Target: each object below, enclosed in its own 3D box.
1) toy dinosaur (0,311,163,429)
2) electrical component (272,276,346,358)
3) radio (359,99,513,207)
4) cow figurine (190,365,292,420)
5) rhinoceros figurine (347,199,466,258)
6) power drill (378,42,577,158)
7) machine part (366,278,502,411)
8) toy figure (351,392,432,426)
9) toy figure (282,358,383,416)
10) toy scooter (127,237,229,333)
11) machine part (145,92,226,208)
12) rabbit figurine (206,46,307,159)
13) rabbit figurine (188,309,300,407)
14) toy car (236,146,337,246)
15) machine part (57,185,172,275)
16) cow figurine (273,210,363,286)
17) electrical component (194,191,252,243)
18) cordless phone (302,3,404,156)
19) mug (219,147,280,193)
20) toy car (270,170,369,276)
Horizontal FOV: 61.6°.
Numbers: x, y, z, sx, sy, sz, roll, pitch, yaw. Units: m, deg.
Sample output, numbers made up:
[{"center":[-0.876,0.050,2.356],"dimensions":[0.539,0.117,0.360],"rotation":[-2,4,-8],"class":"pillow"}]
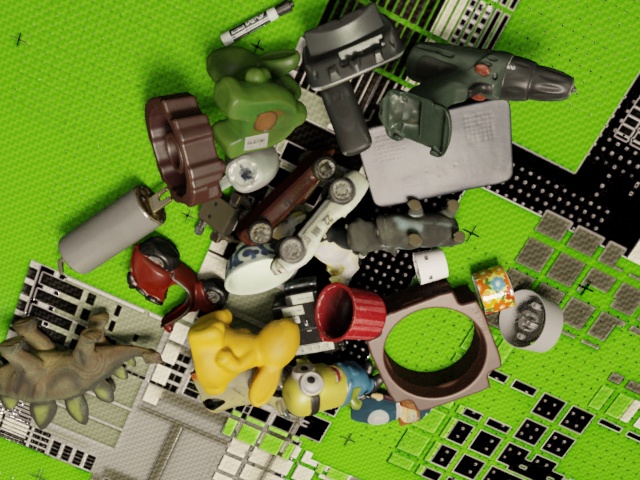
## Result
[{"center":[-0.500,0.243,0.972],"dimensions":[0.472,0.105,0.198],"rotation":[-6,111,9],"class":"toy dinosaur"},{"center":[-0.020,0.132,0.937],"dimensions":[0.115,0.058,0.134],"rotation":[-10,107,3],"class":"electrical component"},{"center":[0.177,-0.137,0.834],"dimensions":[0.230,0.073,0.131],"rotation":[-11,108,8],"class":"radio"},{"center":[-0.122,0.264,0.971],"dimensions":[0.195,0.085,0.127],"rotation":[-13,101,4],"class":"cow figurine"},{"center":[0.137,-0.016,0.856],"dimensions":[0.190,0.112,0.073],"rotation":[-5,80,-15],"class":"rhinoceros figurine"},{"center":[0.194,-0.197,0.716],"dimensions":[0.232,0.207,0.085],"rotation":[28,149,30],"class":"power drill"},{"center":[0.191,0.177,0.928],"dimensions":[0.201,0.087,0.201],"rotation":[-23,104,9],"class":"machine part"},{"center":[0.134,0.311,0.991],"dimensions":[0.155,0.058,0.064],"rotation":[1,147,0],"class":"toy figure"},{"center":[0.022,0.256,0.933],"dimensions":[0.180,0.082,0.089],"rotation":[4,96,-33],"class":"toy figure"},{"center":[-0.261,0.088,0.926],"dimensions":[0.184,0.075,0.135],"rotation":[38,107,-14],"class":"toy scooter"},{"center":[-0.205,-0.136,0.806],"dimensions":[0.056,0.179,0.179],"rotation":[-22,109,-28],"class":"machine part"},{"center":[-0.100,-0.229,0.783],"dimensions":[0.159,0.170,0.121],"rotation":[-21,151,-16],"class":"rabbit figurine"},{"center":[-0.113,0.185,0.872],"dimensions":[0.173,0.122,0.162],"rotation":[-13,84,-6],"class":"rabbit figurine"},{"center":[-0.049,-0.068,0.837],"dimensions":[0.202,0.089,0.053],"rotation":[-44,112,-5],"class":"toy car"},{"center":[-0.345,-0.017,0.893],"dimensions":[0.243,0.079,0.079],"rotation":[-31,104,13],"class":"machine part"},{"center":[-0.003,-0.003,0.886],"dimensions":[0.167,0.068,0.098],"rotation":[34,101,-11],"class":"cow figurine"},{"center":[-0.158,-0.040,0.896],"dimensions":[0.078,0.045,0.102],"rotation":[30,106,22],"class":"electrical component"},{"center":[0.061,-0.226,0.776],"dimensions":[0.147,0.088,0.184],"rotation":[-20,89,9],"class":"cordless phone"},{"center":[-0.121,-0.109,0.837],"dimensions":[0.110,0.107,0.080],"rotation":[-24,104,8],"class":"mug"},{"center":[-0.004,-0.024,0.814],"dimensions":[0.056,0.073,0.201],"rotation":[41,82,-8],"class":"toy car"}]
